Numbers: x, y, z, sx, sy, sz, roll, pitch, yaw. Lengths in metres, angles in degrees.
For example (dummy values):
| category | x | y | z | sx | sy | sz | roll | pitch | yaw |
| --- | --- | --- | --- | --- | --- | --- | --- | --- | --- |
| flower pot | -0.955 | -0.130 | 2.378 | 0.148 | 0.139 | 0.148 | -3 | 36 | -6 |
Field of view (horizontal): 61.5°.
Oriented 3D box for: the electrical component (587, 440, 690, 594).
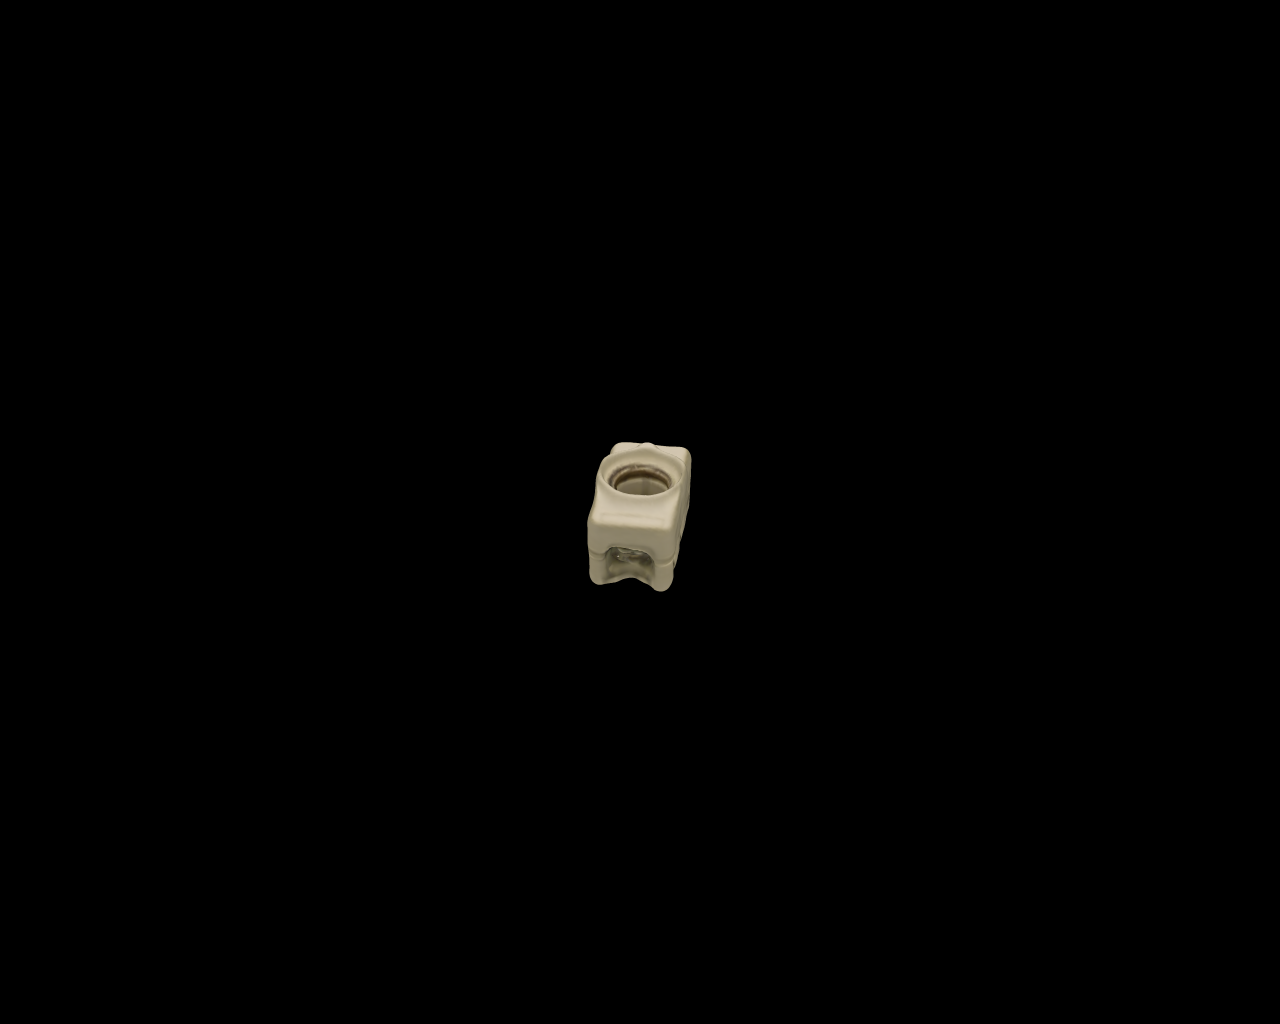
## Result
| category | x | y | z | sx | sy | sz | roll | pitch | yaw |
| --- | --- | --- | --- | --- | --- | --- | --- | --- | --- |
| electrical component | 0.001 | -0.003 | 0.650 | 0.050 | 0.055 | 0.090 | 6 | 37 | 8 |
